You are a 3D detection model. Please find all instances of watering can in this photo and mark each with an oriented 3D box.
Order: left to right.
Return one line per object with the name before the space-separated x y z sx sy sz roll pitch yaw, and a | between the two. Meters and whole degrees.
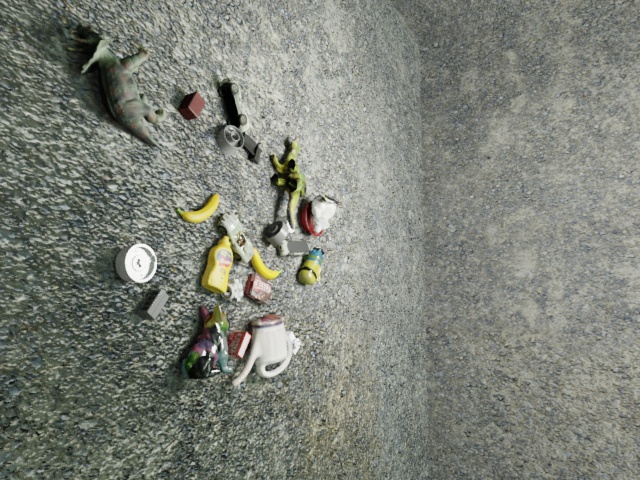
watering can | -0.205 0.389 1.855 0.103 0.225 0.348 -9 -3 31

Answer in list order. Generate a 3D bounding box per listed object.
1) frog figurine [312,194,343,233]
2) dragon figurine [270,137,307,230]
frog figurine | 0.007 -0.113 2.238 0.123 0.158 0.137 32 12 19
dragon figurine | -0.101 -0.239 2.171 0.122 0.413 0.242 -8 -6 22
